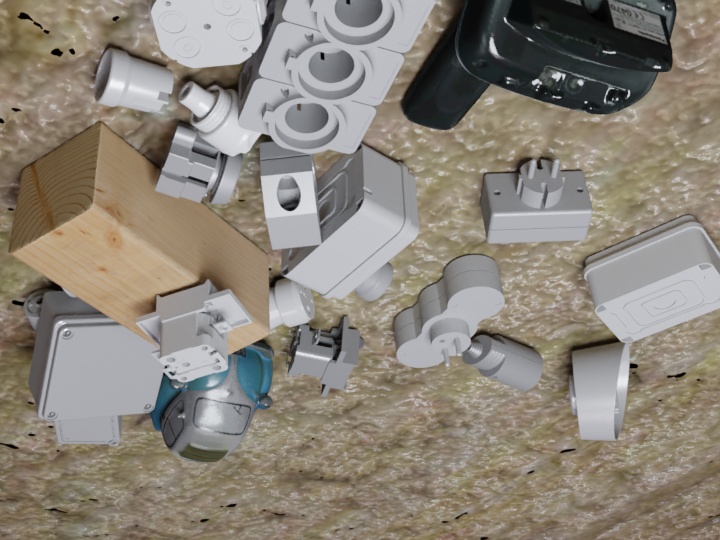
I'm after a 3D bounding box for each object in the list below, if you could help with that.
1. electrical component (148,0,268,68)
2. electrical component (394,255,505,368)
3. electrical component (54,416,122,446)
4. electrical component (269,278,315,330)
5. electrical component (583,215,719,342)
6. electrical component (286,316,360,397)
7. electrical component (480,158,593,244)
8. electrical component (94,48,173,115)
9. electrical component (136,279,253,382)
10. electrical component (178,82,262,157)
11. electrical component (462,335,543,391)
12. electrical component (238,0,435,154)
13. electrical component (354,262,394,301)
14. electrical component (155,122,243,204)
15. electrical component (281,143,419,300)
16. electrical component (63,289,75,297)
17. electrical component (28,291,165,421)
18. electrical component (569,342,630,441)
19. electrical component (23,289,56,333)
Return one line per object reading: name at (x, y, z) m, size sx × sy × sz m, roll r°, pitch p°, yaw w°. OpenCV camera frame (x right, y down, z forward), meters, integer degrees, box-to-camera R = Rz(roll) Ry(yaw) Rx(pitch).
electrical component at (-0.100, -0.176, 0.708) m, size 0.080 × 0.051 × 0.080 m, roll -3°, pitch 142°, yaw -2°
electrical component at (0.083, 0.054, 0.997) m, size 0.052 × 0.073 × 0.138 m, roll 18°, pitch 137°, yaw -26°
electrical component at (-0.268, 0.124, 1.062) m, size 0.062 × 0.061 × 0.096 m, roll 2°, pitch 142°, yaw -8°
electrical component at (-0.074, 0.032, 0.978) m, size 0.055 × 0.045 × 0.045 m, roll -15°, pitch 140°, yaw 13°
electrical component at (0.269, 0.009, 0.972) m, size 0.113 × 0.057 × 0.078 m, roll -25°, pitch 137°, yaw 24°
electrical component at (-0.037, 0.082, 1.045) m, size 0.064 × 0.042 × 0.081 m, roll 13°, pitch 139°, yaw -9°
electrical component at (0.146, -0.064, 0.876) m, size 0.083 × 0.047 × 0.075 m, roll -2°, pitch 142°, yaw -3°
electrical component at (-0.161, -0.133, 0.767) m, size 0.046 × 0.040 × 0.040 m, roll 12°, pitch 139°, yaw -29°
electrical component at (-0.128, 0.049, 0.833) m, size 0.081 × 0.063 × 0.042 m, roll -18°, pitch 141°, yaw 13°
electrical component at (-0.105, -0.115, 0.791) m, size 0.043 × 0.043 × 0.062 m, roll -32°, pitch 133°, yaw 30°
electrical component at (0.138, 0.088, 1.071) m, size 0.081 × 0.043 × 0.043 m, roll 23°, pitch 134°, yaw -30°
electrical component at (-0.020, -0.154, 0.735) m, size 0.089 × 0.061 × 0.150 m, roll 12°, pitch 139°, yaw -18°
electrical component at (0.000, 0.000, 0.950) m, size 0.046 × 0.040 × 0.040 m, roll 33°, pitch 129°, yaw -30°
electrical component at (-0.124, -0.079, 0.833) m, size 0.055 × 0.048 × 0.066 m, roll 18°, pitch 137°, yaw -15°
electrical component at (-0.009, -0.037, 0.871) m, size 0.057 × 0.078 × 0.113 m, roll 26°, pitch 133°, yaw -29°
electrical component at (-0.232, -0.002, 0.925) m, size 0.046 × 0.040 × 0.040 m, roll -20°, pitch 140°, yaw 9°
electrical component at (-0.233, 0.075, 0.965) m, size 0.109 × 0.056 × 0.108 m, roll -1°, pitch 124°, yaw -32°
electrical component at (0.245, 0.123, 1.086) m, size 0.064 × 0.099 × 0.099 m, roll -6°, pitch 142°, yaw 12°
electrical component at (-0.281, 0.049, 0.983) m, size 0.044 × 0.044 × 0.065 m, roll -7°, pitch 137°, yaw 4°
